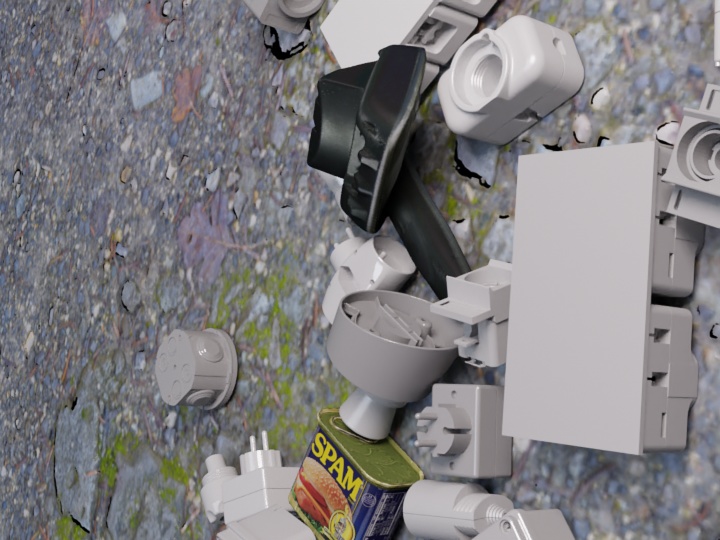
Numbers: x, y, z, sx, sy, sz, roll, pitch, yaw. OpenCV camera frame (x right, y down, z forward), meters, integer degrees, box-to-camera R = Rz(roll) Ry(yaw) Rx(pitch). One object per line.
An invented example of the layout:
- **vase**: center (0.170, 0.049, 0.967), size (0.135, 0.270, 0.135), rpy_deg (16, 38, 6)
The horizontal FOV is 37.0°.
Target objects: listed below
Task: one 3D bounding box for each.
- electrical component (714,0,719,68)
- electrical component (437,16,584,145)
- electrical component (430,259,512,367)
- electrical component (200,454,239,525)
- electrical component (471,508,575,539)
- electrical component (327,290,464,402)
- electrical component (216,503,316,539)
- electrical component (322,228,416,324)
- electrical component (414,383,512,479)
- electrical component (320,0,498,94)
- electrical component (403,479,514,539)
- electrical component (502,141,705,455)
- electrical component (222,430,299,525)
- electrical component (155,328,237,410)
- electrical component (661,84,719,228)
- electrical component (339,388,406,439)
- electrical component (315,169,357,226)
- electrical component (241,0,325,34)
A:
- **electrical component**: center (0.247, -0.145, 0.613), size (0.096, 0.062, 0.061), rpy_deg (-4, 81, 49)
- **electrical component**: center (0.104, -0.136, 0.777), size (0.095, 0.059, 0.053), rpy_deg (-35, 59, 41)
- **electrical component**: center (0.094, 0.031, 0.758), size (0.042, 0.081, 0.063), rpy_deg (18, 120, 49)
- **electrical component**: center (-0.128, 0.203, 1.005), size (0.043, 0.043, 0.062), rpy_deg (-47, 51, 34)
- **electrical component**: center (0.106, 0.232, 0.723), size (0.108, 0.056, 0.108), rpy_deg (-47, 52, 34)
- **electrical component**: center (0.026, 0.051, 0.812), size (0.099, 0.099, 0.064), rpy_deg (52, 128, 39)
- **electrical component**: center (-0.068, 0.260, 0.879), size (0.078, 0.057, 0.113), rpy_deg (16, 122, 58)
- **electrical component**: center (0.000, 0.000, 0.888), size (0.077, 0.043, 0.079), rpy_deg (-52, 50, 30)
- **electrical component**: center (0.067, 0.114, 0.769), size (0.047, 0.077, 0.065), rpy_deg (-5, 80, 48)
- **electrical component**: center (0.047, -0.213, 0.853), size (0.150, 0.062, 0.089), rpy_deg (-49, 51, 33)
- **electrical component**: center (0.075, 0.175, 0.777), size (0.081, 0.043, 0.043), rpy_deg (-8, 78, 48)
- **electrical component**: center (0.157, 0.019, 0.693), size (0.105, 0.060, 0.186), rpy_deg (0, 84, 49)
- **electrical component**: center (-0.087, 0.183, 0.957), size (0.066, 0.047, 0.076), rpy_deg (-29, 61, 43)
- **electrical component**: center (-0.160, 0.096, 1.051), size (0.080, 0.051, 0.080), rpy_deg (-10, 77, 48)
- **electrical component**: center (0.243, -0.053, 0.604), size (0.121, 0.063, 0.078), rpy_deg (26, 104, 48)
- **electrical component**: center (0.015, 0.100, 0.855), size (0.045, 0.045, 0.055), rpy_deg (48, 119, 41)
- **electrical component**: center (-0.007, -0.071, 0.909), size (0.044, 0.044, 0.065), rpy_deg (-45, 58, 35)
- **electrical component**: center (-0.063, -0.271, 0.996), size (0.055, 0.050, 0.089), rpy_deg (53, 123, 40)
